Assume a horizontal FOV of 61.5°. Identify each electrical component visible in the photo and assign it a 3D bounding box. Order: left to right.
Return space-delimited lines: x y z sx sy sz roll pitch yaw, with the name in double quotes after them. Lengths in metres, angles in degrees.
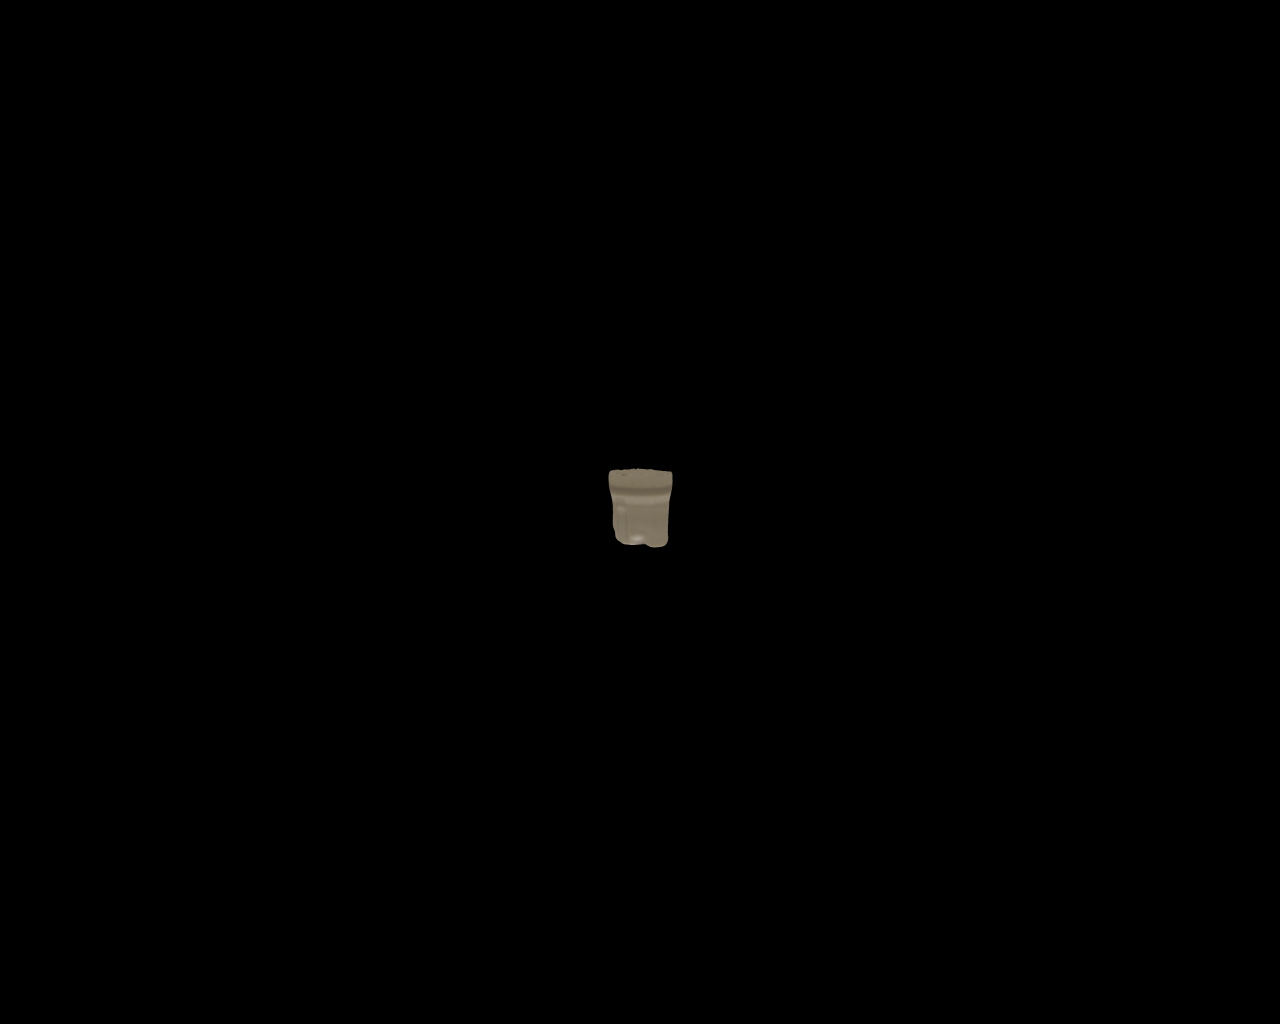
0.001 -0.003 0.650 0.040 0.046 0.040 0 9 0 "electrical component"
